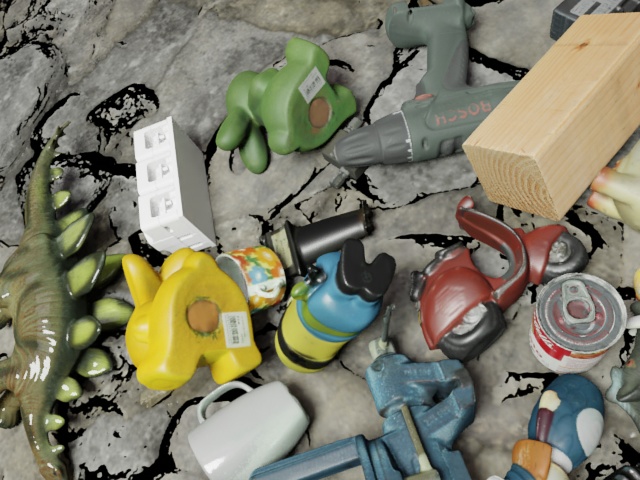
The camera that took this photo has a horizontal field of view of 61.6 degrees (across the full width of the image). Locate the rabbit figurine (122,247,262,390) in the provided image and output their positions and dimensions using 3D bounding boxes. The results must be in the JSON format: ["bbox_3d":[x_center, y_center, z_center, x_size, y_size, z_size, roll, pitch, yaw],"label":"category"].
[{"bbox_3d":[-0.164,0.089,0.576,0.173,0.122,0.162,-32,73,47],"label":"rabbit figurine"}]

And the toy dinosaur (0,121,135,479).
[{"bbox_3d":[-0.343,0.061,0.672,0.199,0.105,0.471,-19,71,0],"label":"toy dinosaur"}]

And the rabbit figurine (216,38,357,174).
[{"bbox_3d":[-0.062,-0.164,0.697,0.170,0.121,0.159,23,81,43],"label":"rabbit figurine"}]

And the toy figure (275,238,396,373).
[{"bbox_3d":[0.006,0.068,0.519,0.082,0.180,0.089,44,57,5],"label":"toy figure"}]

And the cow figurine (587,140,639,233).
[{"bbox_3d":[0.373,-0.083,0.521,0.127,0.085,0.195,41,87,24],"label":"cow figurine"}]

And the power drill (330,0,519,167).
[{"bbox_3d":[0.123,-0.190,0.645,0.232,0.085,0.207,-6,60,9],"label":"power drill"}]

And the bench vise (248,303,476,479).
[{"bbox_3d":[0.035,0.199,0.478,0.241,0.128,0.224,-19,64,0],"label":"bench vise"}]

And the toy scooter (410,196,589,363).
[{"bbox_3d":[0.159,0.026,0.544,0.184,0.075,0.135,-37,61,-5],"label":"toy scooter"}]

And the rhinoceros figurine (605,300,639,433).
[{"bbox_3d":[0.300,0.142,0.443,0.112,0.073,0.190,-8,74,37],"label":"rhinoceros figurine"}]

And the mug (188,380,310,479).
[{"bbox_3d":[-0.071,0.188,0.545,0.107,0.080,0.110,-34,44,-12],"label":"mug"}]

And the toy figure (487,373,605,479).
[{"bbox_3d":[0.189,0.175,0.444,0.064,0.057,0.154,43,52,9],"label":"toy figure"}]

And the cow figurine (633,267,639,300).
[{"bbox_3d":[0.372,0.023,0.466,0.167,0.098,0.068,-15,69,10],"label":"cow figurine"}]

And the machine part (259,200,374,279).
[{"bbox_3d":[-0.001,-0.002,0.629,0.139,0.039,0.084,-25,53,7],"label":"machine part"}]

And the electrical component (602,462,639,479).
[{"bbox_3d":[0.194,0.236,0.402,0.058,0.115,0.134,53,127,31],"label":"electrical component"}]

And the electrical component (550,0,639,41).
[{"bbox_3d":[0.313,-0.252,0.639,0.119,0.047,0.075,-41,61,-5],"label":"electrical component"}]

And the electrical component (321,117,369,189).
[{"bbox_3d":[0.034,-0.109,0.674,0.063,0.021,0.094,35,81,27],"label":"electrical component"}]
